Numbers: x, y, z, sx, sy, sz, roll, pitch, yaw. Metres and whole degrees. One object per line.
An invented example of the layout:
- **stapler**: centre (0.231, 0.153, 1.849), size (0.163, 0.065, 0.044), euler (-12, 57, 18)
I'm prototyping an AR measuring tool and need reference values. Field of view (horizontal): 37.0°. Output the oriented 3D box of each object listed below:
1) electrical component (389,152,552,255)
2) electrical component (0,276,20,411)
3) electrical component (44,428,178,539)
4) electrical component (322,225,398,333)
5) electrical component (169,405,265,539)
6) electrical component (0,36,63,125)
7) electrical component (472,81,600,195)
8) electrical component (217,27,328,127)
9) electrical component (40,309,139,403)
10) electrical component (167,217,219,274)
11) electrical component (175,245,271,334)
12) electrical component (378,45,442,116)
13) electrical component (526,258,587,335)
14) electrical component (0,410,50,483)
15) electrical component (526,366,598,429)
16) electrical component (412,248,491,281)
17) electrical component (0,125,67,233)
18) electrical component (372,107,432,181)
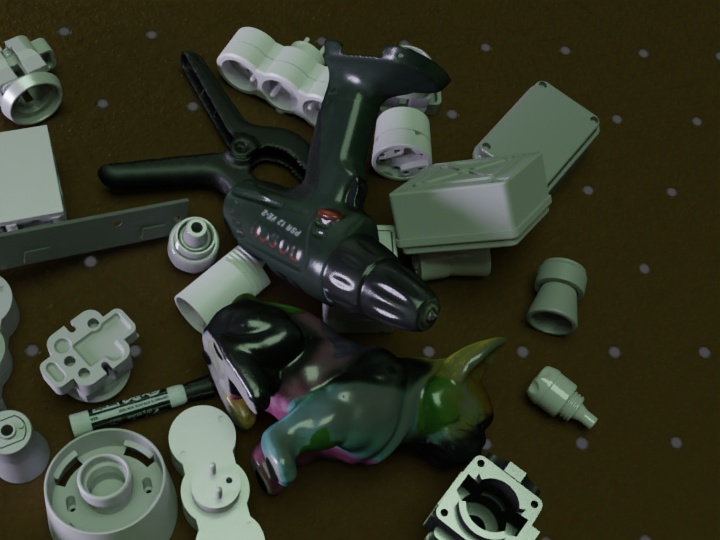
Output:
- **electrical component**: centre (0.096, -0.059, 0.920), size (0.109, 0.056, 0.109), euler (-4, 17, 28)
- **electrical component**: centre (-0.305, 0.063, 0.845), size (0.052, 0.073, 0.138), euler (1, 63, -6)
- **electrical component**: centre (-0.191, 0.174, 0.822), size (0.099, 0.064, 0.099), euler (2, 50, -2)
- **electrical component**: centre (0.000, 0.000, 0.923), size (0.062, 0.061, 0.096), euler (1, 63, -7)
- **electrical component**: centre (-0.110, 0.167, 0.817), size (0.052, 0.073, 0.138), euler (-13, 66, -14)
- **electrical component**: centre (-0.306, -0.169, 0.973), size (0.078, 0.058, 0.057), euler (-30, 68, -20)
- **electrical component**: centre (0.162, -0.112, 1.004), size (0.078, 0.057, 0.113), euler (37, 65, 12)
- **electrical component**: centre (-0.058, -0.191, 1.019), size (0.138, 0.052, 0.073), euler (27, 63, 7)
- **electrical component**: centre (-0.214, 0.072, 0.861), size (0.078, 0.057, 0.058), euler (-39, 74, -23)
- **electrical component**: centre (-0.141, -0.025, 0.915), size (0.043, 0.062, 0.043), euler (4, 70, -11)
- **electrical component**: centre (-0.112, 0.014, 0.912), size (0.043, 0.043, 0.081), euler (42, 66, 14)
- **electrical component**: centre (0.040, -0.175, 1.021), size (0.078, 0.057, 0.058), euler (1, 63, -7)
- **electrical component**: centre (0.173, 0.023, 0.943), size (0.045, 0.045, 0.055), euler (18, 62, 2)
- **electrical component**: centre (-0.263, 0.132, 0.819), size (0.044, 0.065, 0.044), euler (3, 63, -6)
- **electrical component**: centre (0.172, 0.110, 0.905), size (0.061, 0.035, 0.035), euler (38, 65, 10)
- **electrical component**: centre (0.079, -0.011, 0.952), size (0.065, 0.044, 0.044), euler (-9, 65, -7)
- **electrical component**: centre (-0.330, -0.057, 0.910), size (0.150, 0.061, 0.089), euler (-12, 65, -13)
- **electrical component**: centre (0.039, -0.117, 0.993), size (0.055, 0.055, 0.047), euler (6, 59, -5)
